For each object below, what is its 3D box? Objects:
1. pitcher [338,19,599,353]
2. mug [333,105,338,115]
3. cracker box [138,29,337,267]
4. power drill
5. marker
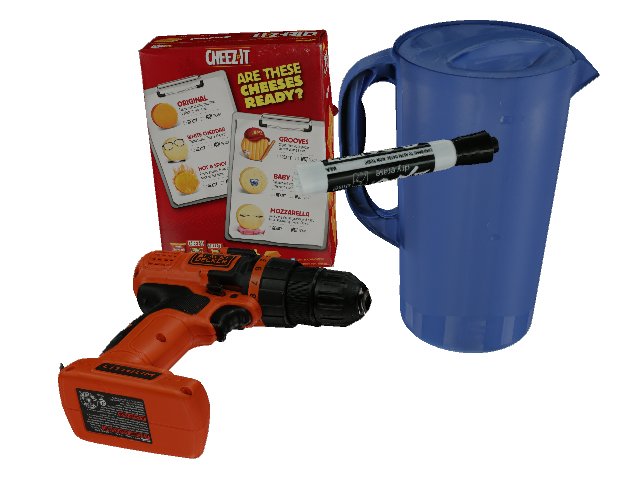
[{"bbox_3d":[0.108,-0.039,0.820,0.149,0.243,0.144,24,36,37],"label":"pitcher"},{"bbox_3d":[-0.023,-0.131,1.325,0.093,0.081,0.117,17,25,21],"label":"mug"},{"bbox_3d":[-0.070,-0.082,0.989,0.164,0.214,0.072,-1,23,6],"label":"cracker box"},{"bbox_3d":[-0.075,0.069,0.732,0.185,0.057,0.187,3,28,22],"label":"power drill"},{"bbox_3d":[0.044,-0.044,0.601,0.121,0.020,0.020,-12,3,-14],"label":"marker"}]
